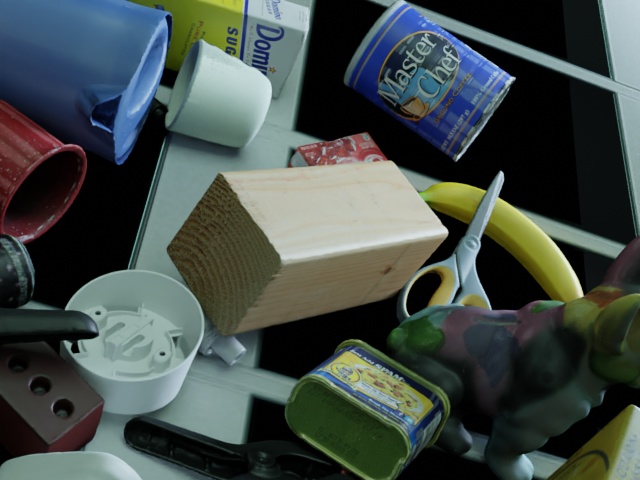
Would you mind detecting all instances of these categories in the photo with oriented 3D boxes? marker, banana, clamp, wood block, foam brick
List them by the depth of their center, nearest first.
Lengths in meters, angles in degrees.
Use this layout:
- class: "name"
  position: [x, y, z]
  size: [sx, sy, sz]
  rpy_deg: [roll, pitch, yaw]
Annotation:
- class: "clamp"
  position: [-0.259, 0.060, 0.679]
  size: [0.210, 0.036, 0.164]
  rpy_deg: [40, 70, 8]
- class: "foam brick"
  position: [-0.193, 0.111, 0.720]
  size: [0.078, 0.051, 0.052]
  rpy_deg: [41, 46, 11]
- class: "clamp"
  position: [-0.047, 0.169, 0.729]
  size: [0.171, 0.039, 0.120]
  rpy_deg: [10, 26, -17]
- class: "wood block"
  position: [-0.005, 0.002, 0.850]
  size: [0.205, 0.091, 0.090]
  rpy_deg: [-8, 54, -49]
- class: "marker"
  position: [-0.187, -0.152, 0.979]
  size: [0.121, 0.020, 0.020]
  rpy_deg: [43, 46, 13]
- class: "banana"
  position: [0.175, -0.002, 1.018]
  size: [0.198, 0.037, 0.069]
  rpy_deg: [32, 62, 5]

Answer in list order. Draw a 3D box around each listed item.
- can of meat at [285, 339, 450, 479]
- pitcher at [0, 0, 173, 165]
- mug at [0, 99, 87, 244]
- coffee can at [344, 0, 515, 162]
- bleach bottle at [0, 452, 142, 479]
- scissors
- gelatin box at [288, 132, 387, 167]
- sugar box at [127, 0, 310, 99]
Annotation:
- class: "can of meat"
  position: [0.034, 0.127, 0.788]
  size: [0.102, 0.057, 0.083]
  rpy_deg: [30, 22, 16]
- class: "pitcher"
  position: [-0.251, -0.167, 0.889]
  size: [0.243, 0.149, 0.145]
  rpy_deg: [20, 73, -2]
- class: "mug"
  position: [-0.248, -0.046, 0.817]
  size: [0.081, 0.093, 0.117]
  rpy_deg: [35, 81, 13]
- class: "coffee can"
  position: [0.109, -0.160, 1.074]
  size: [0.140, 0.103, 0.102]
  rpy_deg: [36, 45, 6]
- class: "bleach bottle"
  position: [-0.179, 0.238, 0.587]
  size: [0.103, 0.068, 0.250]
  rpy_deg: [-8, 41, 24]
- class: "scissors"
  position: [0.145, 0.024, 0.967]
  size: [0.096, 0.016, 0.201]
  rpy_deg: [44, 58, 5]
- class: "gelatin box"
  position: [0.027, -0.060, 0.996]
  size: [0.089, 0.030, 0.073]
  rpy_deg: [-15, 60, -35]
- class: "sugar box"
  position: [-0.107, -0.198, 1.008]
  size: [0.176, 0.093, 0.048]
  rpy_deg: [15, 48, -13]
